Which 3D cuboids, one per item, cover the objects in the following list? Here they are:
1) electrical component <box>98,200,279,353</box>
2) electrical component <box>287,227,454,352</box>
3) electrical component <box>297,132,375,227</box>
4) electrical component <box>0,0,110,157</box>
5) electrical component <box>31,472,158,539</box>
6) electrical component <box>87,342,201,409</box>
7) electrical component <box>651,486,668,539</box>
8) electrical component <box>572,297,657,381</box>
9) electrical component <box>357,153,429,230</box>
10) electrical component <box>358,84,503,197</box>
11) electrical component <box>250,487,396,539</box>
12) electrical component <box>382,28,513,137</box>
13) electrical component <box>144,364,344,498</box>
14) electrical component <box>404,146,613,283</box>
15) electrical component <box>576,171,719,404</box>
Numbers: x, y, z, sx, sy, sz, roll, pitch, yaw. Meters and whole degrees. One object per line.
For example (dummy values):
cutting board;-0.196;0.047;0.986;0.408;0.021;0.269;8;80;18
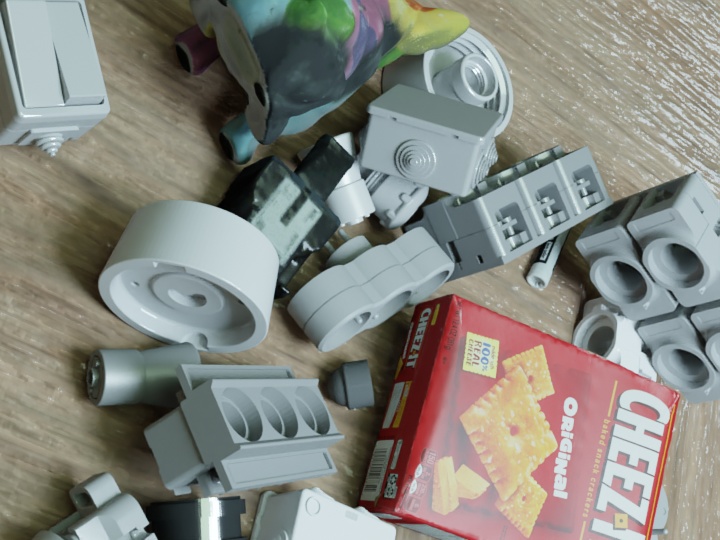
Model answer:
electrical component;-0.103;-0.001;0.678;0.108;0.108;0.060;32;54;-27
electrical component;0.000;0.000;0.792;0.138;0.052;0.073;-26;69;-40
electrical component;-0.015;-0.065;0.803;0.044;0.044;0.065;-26;96;-39
electrical component;-0.197;-0.119;0.664;0.062;0.061;0.096;-11;84;-39
electrical component;-0.155;0.166;0.620;0.057;0.058;0.078;-31;97;-42
electrical component;-0.137;0.067;0.673;0.065;0.044;0.044;3;76;-33
electrical component;0.219;0.222;0.884;0.138;0.074;0.052;-45;106;-37
electrical component;0.225;0.070;0.946;0.056;0.050;0.089;27;61;-30
electrical component;0.019;-0.065;0.830;0.062;0.048;0.048;42;54;2
electrical component;0.053;-0.097;0.804;0.099;0.100;0.048;-50;155;-64
electrical component;-0.027;0.200;0.714;0.100;0.048;0.099;30;57;-29
electrical component;0.079;-0.149;0.887;0.108;0.060;0.108;11;71;-35
electrical component;-0.072;0.102;0.670;0.121;0.063;0.078;11;50;-62
electrical component;0.120;-0.048;0.872;0.150;0.089;0.061;-26;94;-39
electrical component;0.277;0.022;0.898;0.186;0.105;0.060;52;51;-14
